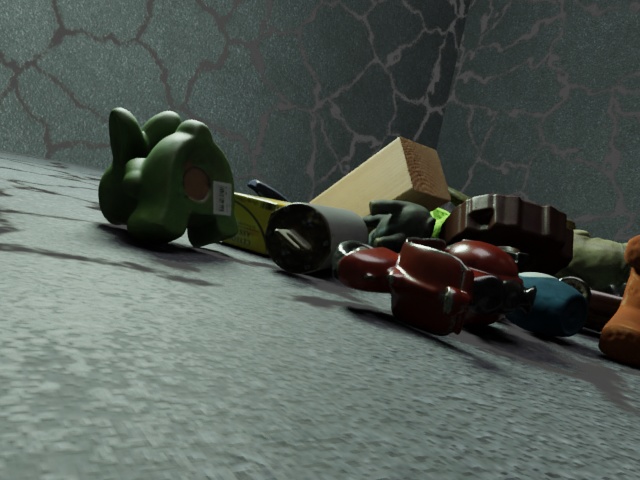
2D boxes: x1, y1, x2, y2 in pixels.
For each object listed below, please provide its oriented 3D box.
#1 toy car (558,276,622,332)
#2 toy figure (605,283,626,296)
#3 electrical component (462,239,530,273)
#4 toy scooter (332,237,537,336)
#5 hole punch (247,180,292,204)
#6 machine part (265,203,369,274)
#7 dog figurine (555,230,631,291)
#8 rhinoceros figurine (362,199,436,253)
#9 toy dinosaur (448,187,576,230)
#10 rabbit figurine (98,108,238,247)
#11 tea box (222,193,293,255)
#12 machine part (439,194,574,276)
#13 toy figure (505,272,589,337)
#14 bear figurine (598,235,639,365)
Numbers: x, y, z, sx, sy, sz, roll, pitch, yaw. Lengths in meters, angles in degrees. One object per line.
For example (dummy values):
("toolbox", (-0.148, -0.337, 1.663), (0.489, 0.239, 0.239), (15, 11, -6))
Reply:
("toy car", (0.342, 0.087, 0.584), (0.202, 0.053, 0.089), (15, -15, 20))
("toy figure", (0.452, 0.092, 0.662), (0.180, 0.089, 0.082), (4, 18, 2))
("electrical component", (0.191, 0.038, 0.671), (0.119, 0.074, 0.047), (11, 2, 33))
("toy scooter", (0.109, 0.037, 0.443), (0.184, 0.075, 0.135), (7, 6, -22))
("hole punch", (-0.080, -0.046, 0.902), (0.116, 0.092, 0.142), (15, 0, -16))
("machine part", (0.002, -0.003, 0.632), (0.079, 0.079, 0.243), (14, 5, 19))
("dog figurine", (0.430, 0.035, 0.765), (0.172, 0.121, 0.190), (10, -10, -21))
("rhinoceros figurine", (0.111, -0.005, 0.758), (0.112, 0.073, 0.190), (-8, -15, -3))
("toy dinosaur", (0.380, 0.000, 0.970), (0.471, 0.105, 0.199), (30, 7, -18))
("rabbit figurine", (-0.193, -0.066, 0.596), (0.170, 0.159, 0.121), (-3, 5, 36))
("tea box", (-0.055, -0.019, 0.735), (0.098, 0.068, 0.169), (16, 5, 31))
("machine part", (0.250, 0.009, 0.737), (0.179, 0.056, 0.179), (10, -32, 6))
("toy figure", (0.195, 0.058, 0.552), (0.064, 0.058, 0.155), (53, -18, -26))
("bear figurine", (0.362, 0.073, 0.452), (0.196, 0.120, 0.132), (23, 14, 39))
